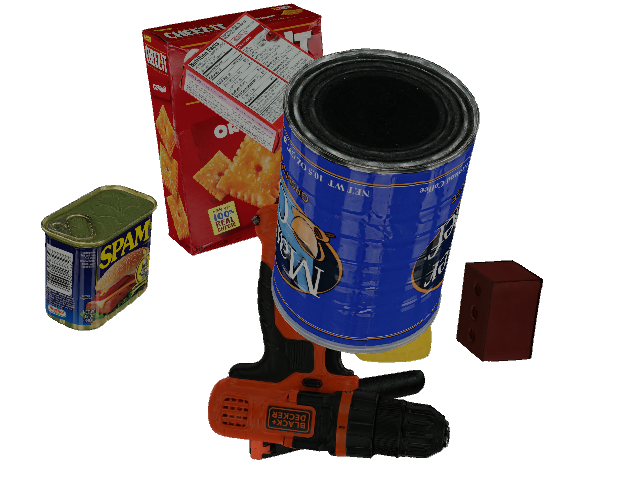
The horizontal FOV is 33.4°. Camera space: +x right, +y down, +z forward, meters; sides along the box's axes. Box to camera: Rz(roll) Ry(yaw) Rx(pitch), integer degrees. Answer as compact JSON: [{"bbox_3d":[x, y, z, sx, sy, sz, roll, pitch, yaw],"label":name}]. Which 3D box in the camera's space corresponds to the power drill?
[{"bbox_3d":[0.012,0.069,0.807,0.184,0.187,0.057,5,-1,7],"label":"power drill"}]

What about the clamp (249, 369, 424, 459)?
[{"bbox_3d":[0.002,0.160,1.084,0.165,0.036,0.209,15,30,21],"label":"clamp"}]

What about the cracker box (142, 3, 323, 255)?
[{"bbox_3d":[-0.076,-0.110,1.048,0.164,0.214,0.072,-16,28,-25],"label":"cracker box"}]

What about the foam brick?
[{"bbox_3d":[0.158,0.062,0.950,0.051,0.078,0.053,-3,20,-21],"label":"foam brick"}]

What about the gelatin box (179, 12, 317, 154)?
[{"bbox_3d":[-0.044,-0.113,0.761,0.089,0.073,0.030,35,-32,11],"label":"gelatin box"}]

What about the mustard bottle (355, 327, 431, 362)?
[{"bbox_3d":[0.091,0.049,1.288,0.096,0.192,0.058,0,14,-13],"label":"mustard bottle"}]

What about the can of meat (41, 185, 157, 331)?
[{"bbox_3d":[-0.180,0.014,0.871,0.057,0.084,0.102,19,30,19],"label":"can of meat"}]

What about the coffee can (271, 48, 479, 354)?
[{"bbox_3d":[0.026,-0.020,0.596,0.102,0.140,0.103,3,44,-3],"label":"coffee can"}]
